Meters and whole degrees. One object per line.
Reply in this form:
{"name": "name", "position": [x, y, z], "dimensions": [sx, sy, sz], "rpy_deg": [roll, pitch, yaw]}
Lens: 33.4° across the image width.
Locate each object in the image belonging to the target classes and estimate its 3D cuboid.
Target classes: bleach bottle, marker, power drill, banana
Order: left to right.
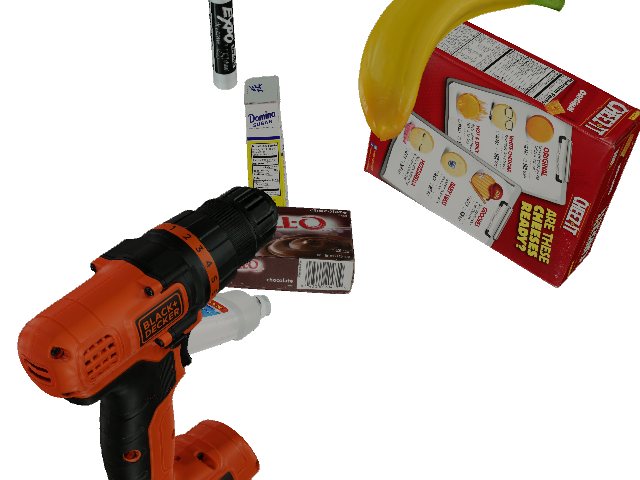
{"name": "bleach bottle", "position": [-0.176, 0.103, 1.326], "dimensions": [0.250, 0.068, 0.103], "rpy_deg": [-12, 29, -37]}
{"name": "power drill", "position": [-0.083, 0.077, 0.627], "dimensions": [0.057, 0.188, 0.184], "rpy_deg": [19, 40, 34]}
{"name": "marker", "position": [-0.074, -0.166, 0.797], "dimensions": [0.020, 0.020, 0.121], "rpy_deg": [0, -44, -1]}
{"name": "banana", "position": [0.072, -0.126, 0.629], "dimensions": [0.070, 0.037, 0.197], "rpy_deg": [33, 52, 23]}

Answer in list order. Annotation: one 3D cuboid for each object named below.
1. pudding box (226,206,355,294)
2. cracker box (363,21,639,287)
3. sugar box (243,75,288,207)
{"name": "pudding box", "position": [-0.028, 0.006, 0.914], "dimensions": [0.113, 0.039, 0.090], "rpy_deg": [5, 30, -4]}
{"name": "cracker box", "position": [0.149, -0.084, 0.915], "dimensions": [0.214, 0.164, 0.072], "rpy_deg": [32, 50, 22]}
{"name": "sugar box", "position": [-0.063, -0.092, 1.230], "dimensions": [0.048, 0.176, 0.093], "rpy_deg": [-5, 26, -1]}
